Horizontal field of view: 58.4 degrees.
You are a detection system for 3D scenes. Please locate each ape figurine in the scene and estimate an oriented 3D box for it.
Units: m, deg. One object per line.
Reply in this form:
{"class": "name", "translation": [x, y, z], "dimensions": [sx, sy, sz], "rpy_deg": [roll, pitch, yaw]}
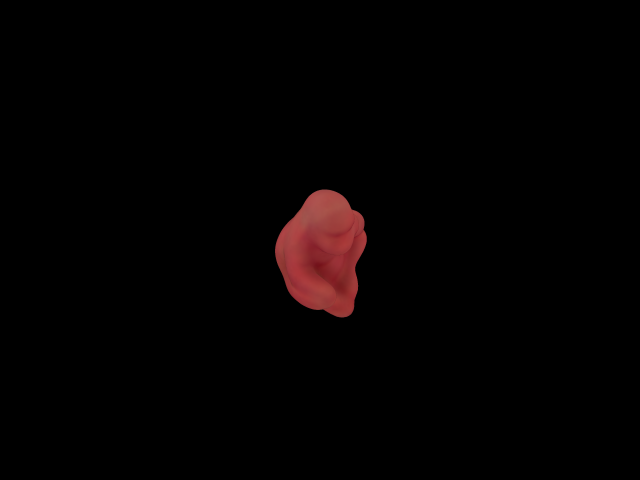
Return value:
{"class": "ape figurine", "translation": [0.004, 0.001, 0.400], "dimensions": [0.076, 0.092, 0.078], "rpy_deg": [39, 66, 22]}
